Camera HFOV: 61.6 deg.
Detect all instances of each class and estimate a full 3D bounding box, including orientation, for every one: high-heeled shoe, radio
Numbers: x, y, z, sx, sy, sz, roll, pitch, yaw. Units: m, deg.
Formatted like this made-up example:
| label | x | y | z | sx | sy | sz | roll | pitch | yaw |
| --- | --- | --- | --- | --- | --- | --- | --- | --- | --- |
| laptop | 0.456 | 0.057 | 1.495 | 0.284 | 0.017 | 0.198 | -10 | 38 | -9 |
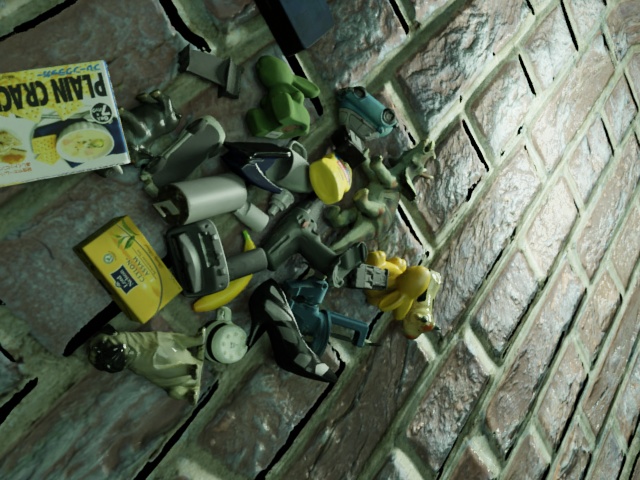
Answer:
| label | x | y | z | sx | sy | sz | roll | pitch | yaw |
| --- | --- | --- | --- | --- | --- | --- | --- | --- | --- |
| high-heeled shoe | -0.046 | 0.188 | 1.095 | 0.248 | 0.086 | 0.145 | 33 | 64 | -25 |
| radio | -0.069 | -0.534 | 1.169 | 0.131 | 0.073 | 0.229 | -46 | 118 | -31 |

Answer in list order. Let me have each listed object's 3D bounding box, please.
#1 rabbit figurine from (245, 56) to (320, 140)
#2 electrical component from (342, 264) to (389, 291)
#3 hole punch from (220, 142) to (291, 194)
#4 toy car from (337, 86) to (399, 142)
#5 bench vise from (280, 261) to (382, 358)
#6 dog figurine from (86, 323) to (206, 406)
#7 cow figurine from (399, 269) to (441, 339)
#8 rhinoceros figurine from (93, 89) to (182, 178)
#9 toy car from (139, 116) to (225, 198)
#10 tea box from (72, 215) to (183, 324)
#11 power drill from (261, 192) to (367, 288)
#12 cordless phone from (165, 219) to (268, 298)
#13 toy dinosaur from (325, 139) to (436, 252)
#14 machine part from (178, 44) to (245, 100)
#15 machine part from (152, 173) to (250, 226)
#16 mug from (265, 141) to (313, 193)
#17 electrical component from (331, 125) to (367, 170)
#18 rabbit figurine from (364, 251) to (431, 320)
| label | x | y | z | sx | sy | sz | roll | pitch | yaw |
| --- | --- | --- | --- | --- | --- | --- | --- | --- | --- |
| rabbit figurine | -0.075 | -0.310 | 1.136 | 0.159 | 0.121 | 0.170 | -5 | 77 | -43 |
| electrical component | 0.075 | 0.084 | 1.245 | 0.134 | 0.115 | 0.058 | 12 | 79 | -40 |
| hole punch | -0.134 | -0.147 | 1.077 | 0.116 | 0.142 | 0.092 | 0 | 113 | -31 |
| toy car | 0.101 | -0.290 | 1.285 | 0.161 | 0.109 | 0.103 | 33 | 86 | -25 |
| bench vise | 0.013 | 0.177 | 1.177 | 0.240 | 0.129 | 0.223 | 20 | 84 | -19 |
| dog figurine | -0.307 | 0.223 | 0.964 | 0.191 | 0.121 | 0.172 | 5 | 126 | -6 |
| cow figurine | 0.260 | 0.166 | 1.386 | 0.085 | 0.127 | 0.195 | 36 | 65 | -30 |
| rhinoceros figurine | -0.332 | -0.187 | 0.953 | 0.190 | 0.073 | 0.112 | -49 | 127 | -30 |
| toy car | -0.258 | -0.156 | 1.019 | 0.202 | 0.056 | 0.073 | -52 | 125 | -26 |
| tea box | -0.335 | 0.052 | 0.942 | 0.098 | 0.068 | 0.169 | -46 | 117 | -31 |
| power drill | -0.002 | -0.003 | 1.136 | 0.232 | 0.207 | 0.085 | -43 | 151 | -25 |
| cordless phone | -0.191 | 0.023 | 1.033 | 0.184 | 0.089 | 0.146 | -18 | 98 | -31 |
| toy dinosaur | 0.136 | -0.084 | 1.304 | 0.192 | 0.131 | 0.405 | 41 | 71 | -30 |
| machine part | -0.215 | -0.335 | 1.069 | 0.139 | 0.039 | 0.084 | 17 | 84 | -39 |
| machine part | -0.214 | -0.078 | 0.992 | 0.243 | 0.079 | 0.079 | -24 | 105 | -56 |
| mug | -0.055 | -0.154 | 1.174 | 0.107 | 0.081 | 0.109 | 31 | 63 | -49 |
| electrical component | 0.065 | -0.225 | 1.246 | 0.074 | 0.048 | 0.119 | 41 | 27 | -28 |
| rabbit figurine | 0.184 | 0.104 | 1.297 | 0.121 | 0.173 | 0.162 | 35 | 63 | -38 |
